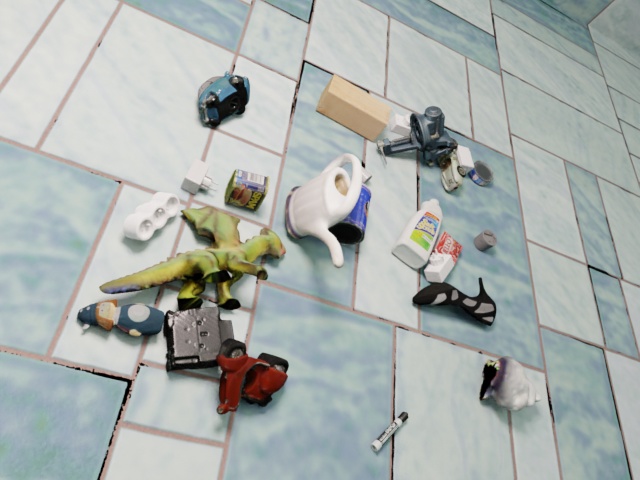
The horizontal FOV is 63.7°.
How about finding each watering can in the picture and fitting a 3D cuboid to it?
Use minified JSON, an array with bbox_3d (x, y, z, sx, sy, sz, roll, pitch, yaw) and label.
[{"bbox_3d":[0.004,-0.062,1.226,0.103,0.222,0.356,37,48,-30],"label":"watering can"}]

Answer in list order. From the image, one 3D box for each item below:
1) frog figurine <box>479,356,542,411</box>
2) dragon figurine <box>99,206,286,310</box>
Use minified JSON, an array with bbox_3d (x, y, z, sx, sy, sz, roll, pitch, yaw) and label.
[{"bbox_3d":[0.498,0.372,1.301,0.159,0.120,0.140,23,33,-2],"label":"frog figurine"},{"bbox_3d":[-0.254,0.023,1.123,0.410,0.119,0.248,5,42,-26],"label":"dragon figurine"}]
